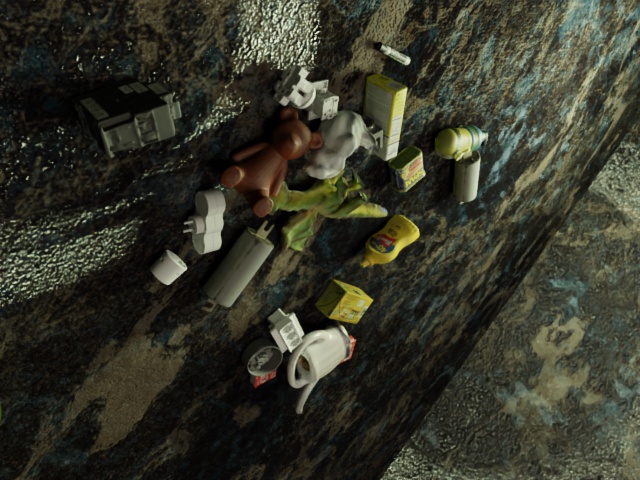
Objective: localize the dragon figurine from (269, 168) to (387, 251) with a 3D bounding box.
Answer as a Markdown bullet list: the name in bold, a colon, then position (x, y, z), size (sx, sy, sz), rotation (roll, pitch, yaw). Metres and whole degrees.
- **dragon figurine**: position (0.004, -0.062, 1.241), size (0.241, 0.124, 0.405), rotation (-38, 145, 12)

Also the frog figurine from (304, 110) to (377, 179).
- **frog figurine**: position (0.023, -0.199, 1.081), size (0.161, 0.139, 0.120), rotation (-29, 125, -23)

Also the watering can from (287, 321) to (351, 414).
- **watering can**: position (-0.009, 0.385, 1.588), size (0.227, 0.105, 0.339), rotation (-29, 139, -29)
